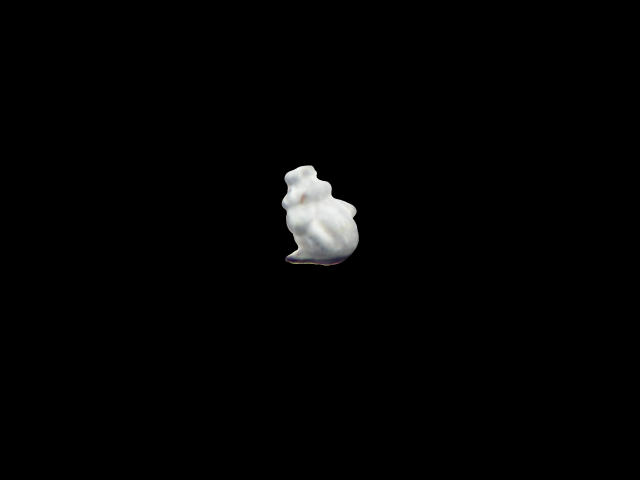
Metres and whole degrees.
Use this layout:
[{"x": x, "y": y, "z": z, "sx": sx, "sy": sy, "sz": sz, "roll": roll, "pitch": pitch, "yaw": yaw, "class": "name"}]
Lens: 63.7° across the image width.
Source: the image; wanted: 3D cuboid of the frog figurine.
[{"x": 0.003, "y": -0.043, "z": 0.850, "sx": 0.138, "sy": 0.158, "sz": 0.123, "roll": -9, "pitch": 15, "yaw": -35, "class": "frog figurine"}]
